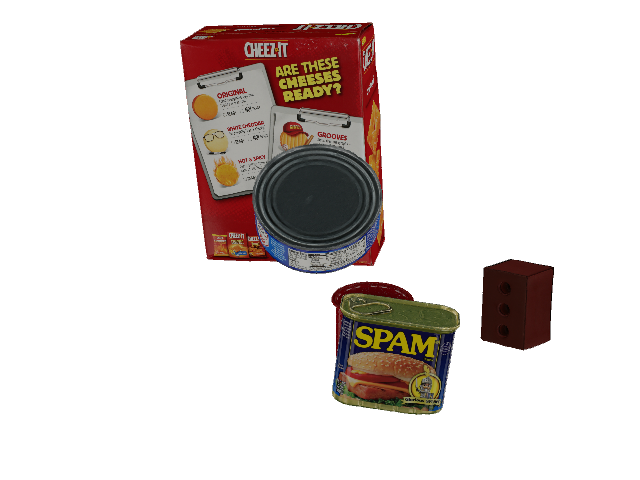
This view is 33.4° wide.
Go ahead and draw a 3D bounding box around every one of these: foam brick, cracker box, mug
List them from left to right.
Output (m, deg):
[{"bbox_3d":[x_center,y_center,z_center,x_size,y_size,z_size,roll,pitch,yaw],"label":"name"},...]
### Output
[{"bbox_3d":[-0.029,-0.087,0.975,0.164,0.214,0.072,2,24,14],"label":"cracker box"},{"bbox_3d":[0.071,0.102,1.222,0.117,0.081,0.093,-3,23,-8],"label":"mug"},{"bbox_3d":[0.195,0.063,1.058,0.053,0.078,0.051,11,18,41],"label":"foam brick"}]

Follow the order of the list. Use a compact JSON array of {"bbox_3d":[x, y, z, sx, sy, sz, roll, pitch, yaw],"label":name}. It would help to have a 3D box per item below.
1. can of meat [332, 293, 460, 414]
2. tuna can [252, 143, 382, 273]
[{"bbox_3d":[0.062,0.098,0.915,0.102,0.084,0.057,8,17,3],"label":"can of meat"},{"bbox_3d":[-0.002,-0.021,0.712,0.086,0.086,0.034,0,-33,1],"label":"tuna can"}]
